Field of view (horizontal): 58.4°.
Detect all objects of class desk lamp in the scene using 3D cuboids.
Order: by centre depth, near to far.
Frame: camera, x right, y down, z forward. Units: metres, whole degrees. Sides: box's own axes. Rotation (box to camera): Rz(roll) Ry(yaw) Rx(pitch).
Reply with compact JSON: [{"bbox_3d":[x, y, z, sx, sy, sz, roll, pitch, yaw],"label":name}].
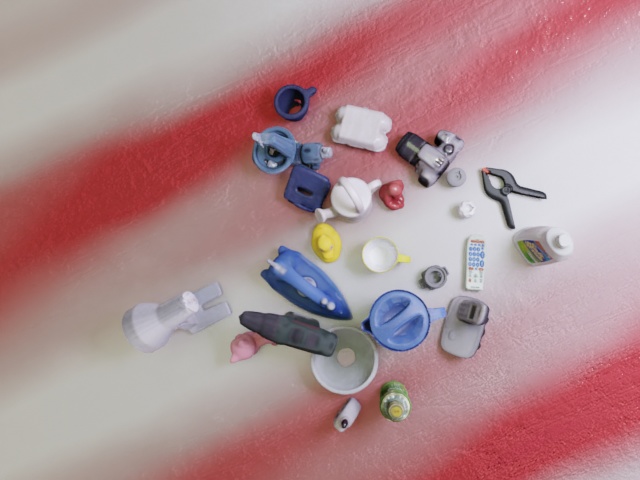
[{"bbox_3d":[-0.350,0.182,1.403,0.203,0.213,0.118,-28,82,2],"label":"desk lamp"}]

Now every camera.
[{"bbox_3d":[0.270,-0.227,1.443,0.136,0.101,0.143,38,89,8],"label":"camera"}]

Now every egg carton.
[{"bbox_3d":[0.107,-0.289,1.480,0.150,0.069,0.107,13,86,7],"label":"egg carton"}]

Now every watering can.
[{"bbox_3d":[0.071,-0.097,1.401,0.101,0.194,0.173,37,89,8],"label":"watering can"}]

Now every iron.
[{"bbox_3d":[-0.027,0.120,1.416,0.258,0.141,0.119,35,89,8],"label":"iron"}]

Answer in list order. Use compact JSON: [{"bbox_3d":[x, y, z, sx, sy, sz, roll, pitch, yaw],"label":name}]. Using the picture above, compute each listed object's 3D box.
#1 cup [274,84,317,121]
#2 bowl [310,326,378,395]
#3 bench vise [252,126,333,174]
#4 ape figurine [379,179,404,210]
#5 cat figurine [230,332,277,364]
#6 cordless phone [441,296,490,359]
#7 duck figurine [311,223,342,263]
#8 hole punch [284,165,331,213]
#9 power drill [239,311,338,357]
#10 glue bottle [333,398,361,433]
[{"bbox_3d":[-0.057,-0.353,1.488,0.118,0.095,0.091,-31,82,2],"label":"cup"},{"bbox_3d":[0.062,0.295,1.424,0.167,0.075,0.167,-1,84,5],"label":"bowl"},{"bbox_3d":[-0.081,-0.237,1.416,0.207,0.220,0.121,-15,83,4],"label":"bench vise"},{"bbox_3d":[0.186,-0.119,1.444,0.076,0.092,0.078,31,88,8],"label":"ape figurine"},{"bbox_3d":[-0.169,0.256,1.427,0.128,0.118,0.067,-27,82,2],"label":"cat figurine"},{"bbox_3d":[0.349,0.208,1.350,0.094,0.185,0.148,14,86,7],"label":"cordless phone"},{"bbox_3d":[0.013,0.005,1.451,0.077,0.086,0.104,-16,83,4],"label":"duck figurine"},{"bbox_3d":[-0.032,-0.128,1.466,0.108,0.091,0.101,23,87,7],"label":"hole punch"},{"bbox_3d":[-0.068,0.218,1.376,0.229,0.208,0.076,16,86,7],"label":"power drill"},{"bbox_3d":[0.061,0.424,1.361,0.037,0.173,0.078,39,89,8],"label":"glue bottle"}]
